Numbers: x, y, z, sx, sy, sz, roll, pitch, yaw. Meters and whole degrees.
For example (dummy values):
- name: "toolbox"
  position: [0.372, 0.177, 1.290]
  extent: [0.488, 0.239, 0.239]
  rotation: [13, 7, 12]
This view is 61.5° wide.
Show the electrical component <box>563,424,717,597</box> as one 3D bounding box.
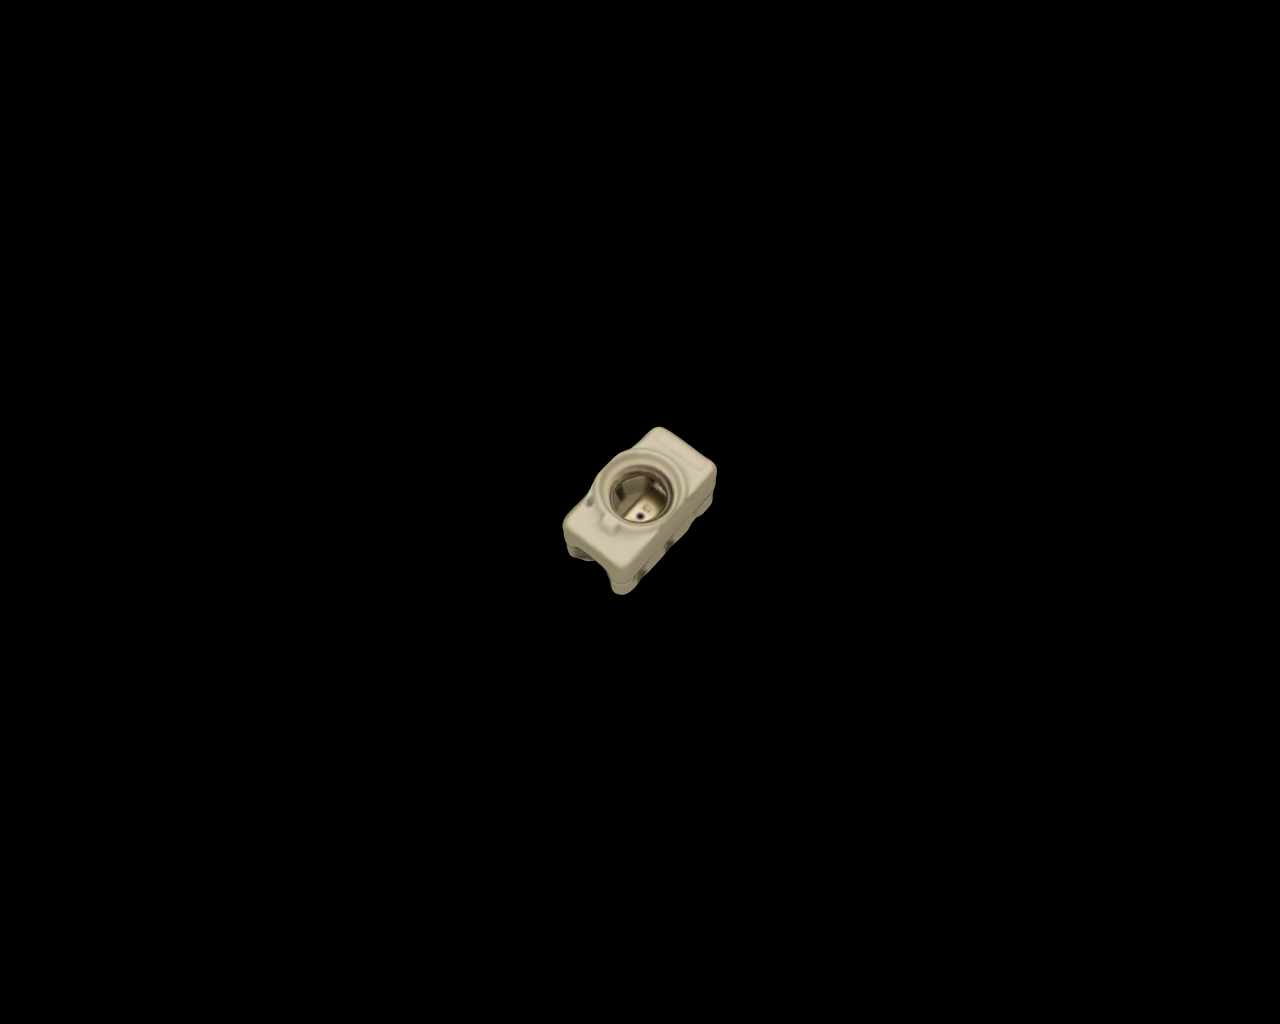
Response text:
- name: "electrical component"
  position: [0.001, -0.003, 0.650]
  extent: [0.050, 0.089, 0.055]
  rotation: [38, -19, 16]
